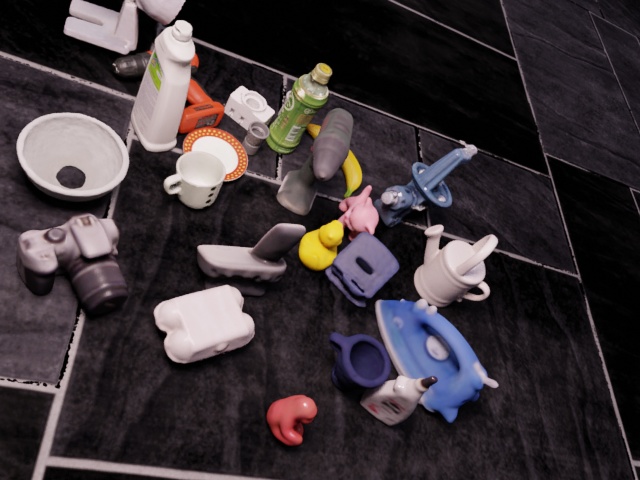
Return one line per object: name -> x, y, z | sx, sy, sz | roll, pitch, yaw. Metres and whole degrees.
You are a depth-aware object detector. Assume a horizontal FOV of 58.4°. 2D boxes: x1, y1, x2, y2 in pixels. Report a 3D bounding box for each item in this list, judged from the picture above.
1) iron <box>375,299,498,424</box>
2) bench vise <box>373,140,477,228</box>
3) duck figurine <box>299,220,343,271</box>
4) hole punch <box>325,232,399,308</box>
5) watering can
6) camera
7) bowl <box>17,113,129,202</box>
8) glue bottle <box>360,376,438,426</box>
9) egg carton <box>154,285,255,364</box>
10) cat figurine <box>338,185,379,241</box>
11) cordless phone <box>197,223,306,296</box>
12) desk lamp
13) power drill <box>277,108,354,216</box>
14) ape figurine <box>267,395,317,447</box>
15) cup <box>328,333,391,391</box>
iron -> 0.209, 0.192, 1.049 | 0.119, 0.141, 0.258 | -25, 75, -39
bench vise -> 0.231, -0.111, 1.212 | 0.121, 0.219, 0.208 | 46, 48, 4
duck figurine -> 0.010, 0.004, 1.093 | 0.077, 0.086, 0.105 | 38, 48, -3
hole punch -> 0.083, 0.056, 1.098 | 0.108, 0.091, 0.101 | 45, 48, 3
watering can -> 0.276, 0.047, 1.150 | 0.173, 0.193, 0.101 | 30, 49, -10
camera -> -0.351, 0.040, 0.845 | 0.143, 0.100, 0.136 | -19, 70, -38
bowl -> -0.405, -0.123, 0.939 | 0.168, 0.074, 0.167 | 16, 53, -21
glue bottle -> 0.138, 0.255, 0.943 | 0.078, 0.173, 0.037 | 34, 49, -6
egg carton -> -0.180, 0.133, 0.905 | 0.151, 0.069, 0.107 | -14, 68, -36
cat figurine -> 0.083, -0.055, 1.155 | 0.067, 0.117, 0.128 | 26, 50, -13
cordless phone -> -0.114, 0.014, 0.947 | 0.148, 0.184, 0.094 | 2, 59, -29
desk lamp -> -0.366, -0.467, 1.100 | 0.204, 0.213, 0.118 | 12, 55, -24
power drill -> -0.004, -0.143, 1.101 | 0.076, 0.208, 0.230 | 28, 50, -11
ape figurine -> -0.036, 0.271, 0.884 | 0.076, 0.092, 0.078 | 39, 48, -2
cup -> 0.049, 0.211, 0.972 | 0.118, 0.094, 0.092 | 38, 48, -3
